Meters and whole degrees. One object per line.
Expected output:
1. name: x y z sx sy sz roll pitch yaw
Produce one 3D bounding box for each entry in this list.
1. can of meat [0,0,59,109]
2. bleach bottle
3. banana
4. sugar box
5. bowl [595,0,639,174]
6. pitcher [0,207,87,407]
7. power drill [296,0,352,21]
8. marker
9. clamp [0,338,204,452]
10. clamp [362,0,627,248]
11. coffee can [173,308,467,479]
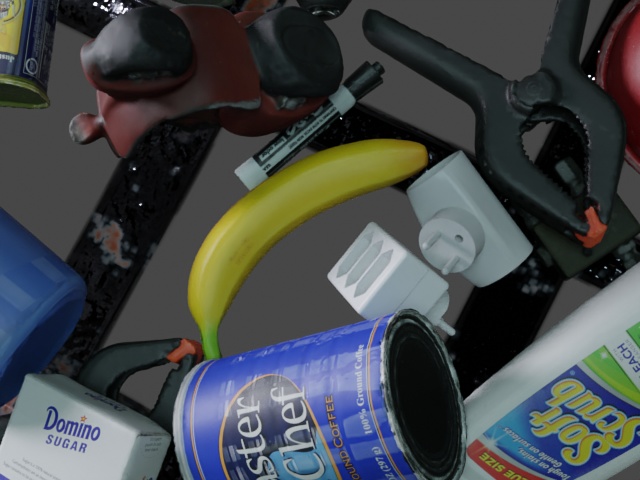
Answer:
1. can of meat: -0.230 -0.138 0.718 0.102 0.057 0.084 4 81 4
2. bleach bottle: 0.146 0.116 0.652 0.251 0.068 0.102 -39 97 4
3. banana: -0.020 -0.010 0.695 0.198 0.037 0.069 -44 84 -3
4. sugar box: -0.161 0.178 0.638 0.093 0.048 0.176 22 90 26
5. bowl: 0.260 -0.106 0.676 0.162 0.055 0.162 -1 82 4
6. pitcher: -0.278 0.007 0.670 0.243 0.144 0.149 37 129 5
7. power drill: 0.070 -0.236 0.699 0.188 0.057 0.184 -1 81 9
8. marker: -0.005 -0.077 0.711 0.121 0.020 0.020 -40 82 -1
9. clamp: -0.150 0.117 0.689 0.120 0.039 0.171 40 89 4
10. clamp: 0.124 -0.091 0.684 0.164 0.036 0.210 -15 72 5
11. coffee can: 0.001 0.106 0.621 0.140 0.102 0.103 -17 81 27
